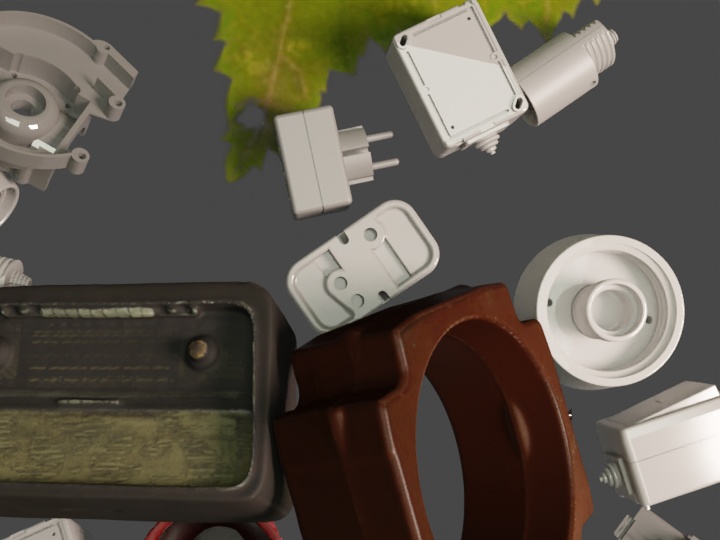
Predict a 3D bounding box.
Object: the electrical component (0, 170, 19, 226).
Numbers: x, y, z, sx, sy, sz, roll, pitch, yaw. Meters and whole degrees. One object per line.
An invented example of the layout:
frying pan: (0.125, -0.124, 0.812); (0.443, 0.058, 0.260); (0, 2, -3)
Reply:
electrical component: (-0.257, -0.053, 0.697); (0.055, 0.048, 0.066); (35, 85, 6)

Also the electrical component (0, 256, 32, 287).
electrical component: (-0.254, 0.001, 0.694); (0.081, 0.043, 0.043); (12, 86, -3)

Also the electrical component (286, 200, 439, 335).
electrical component: (0.000, 0.000, 0.705); (0.095, 0.059, 0.053); (-35, 90, -5)

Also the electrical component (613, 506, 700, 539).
electrical component: (0.175, 0.220, 0.701); (0.063, 0.078, 0.121); (35, 84, 28)

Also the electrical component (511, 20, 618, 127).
electrical component: (0.140, -0.137, 0.731); (0.081, 0.043, 0.043); (-35, 90, -5)

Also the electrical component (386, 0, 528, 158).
electrical component: (0.066, -0.119, 0.715); (0.062, 0.061, 0.096); (-26, 89, -5)

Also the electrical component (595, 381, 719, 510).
electrical component: (0.201, 0.115, 0.713); (0.096, 0.062, 0.061); (-17, 89, -5)

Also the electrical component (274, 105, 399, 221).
electrical component: (-0.013, -0.074, 0.714); (0.077, 0.047, 0.065); (-12, 88, -4)

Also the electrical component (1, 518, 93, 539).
electrical component: (-0.189, 0.211, 0.666); (0.062, 0.061, 0.096); (-24, 62, -5)

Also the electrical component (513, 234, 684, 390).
electrical component: (0.161, 0.027, 0.715); (0.108, 0.060, 0.108); (0, 87, -4)
